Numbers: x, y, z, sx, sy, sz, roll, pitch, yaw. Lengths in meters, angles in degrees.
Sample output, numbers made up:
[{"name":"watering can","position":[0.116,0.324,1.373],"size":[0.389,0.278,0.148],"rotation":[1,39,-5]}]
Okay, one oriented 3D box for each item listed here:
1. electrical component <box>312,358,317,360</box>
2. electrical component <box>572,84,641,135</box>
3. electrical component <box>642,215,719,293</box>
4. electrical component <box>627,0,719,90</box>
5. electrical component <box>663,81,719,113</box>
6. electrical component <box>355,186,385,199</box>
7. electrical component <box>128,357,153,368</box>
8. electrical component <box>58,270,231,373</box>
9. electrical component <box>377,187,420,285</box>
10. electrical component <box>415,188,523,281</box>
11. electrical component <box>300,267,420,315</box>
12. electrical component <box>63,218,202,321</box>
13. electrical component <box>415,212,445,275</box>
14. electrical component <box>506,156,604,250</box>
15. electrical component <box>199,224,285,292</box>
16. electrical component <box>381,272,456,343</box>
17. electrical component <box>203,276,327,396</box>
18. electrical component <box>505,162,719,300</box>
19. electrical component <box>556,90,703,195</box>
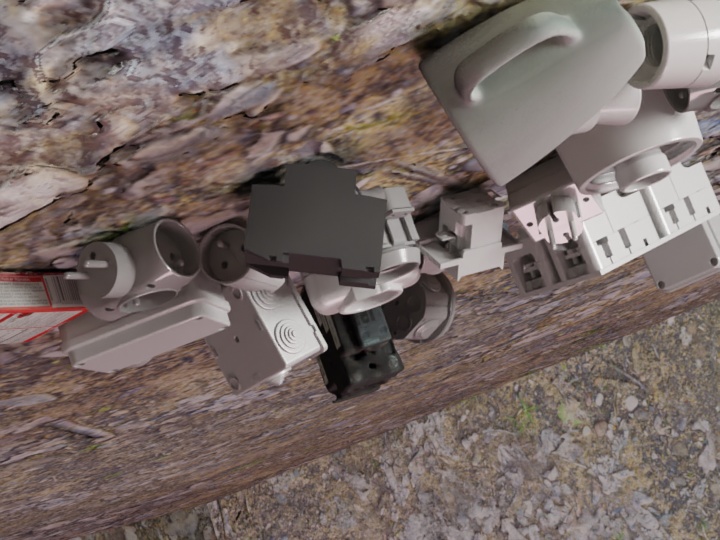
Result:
[{"name":"electrical component","position":[-0.018,0.061,1.136],"size":[0.096,0.061,0.062],"rotation":[-27,165,31]},{"name":"electrical component","position":[0.145,-0.111,0.691],"size":[0.055,0.045,0.045],"rotation":[-13,166,-26]},{"name":"electrical component","position":[0.325,-0.041,1.101],"size":[0.078,0.113,0.057],"rotation":[-28,168,34]},{"name":"electrical component","position":[0.184,-0.134,0.635],"size":[0.047,0.055,0.055],"rotation":[-10,165,-23]},{"name":"electrical component","position":[0.248,-0.134,0.748],"size":[0.077,0.044,0.079],"rotation":[-19,167,-5]},{"name":"electrical component","position":[-0.012,-0.045,0.757],"size":[0.061,0.035,0.035],"rotation":[-19,168,-17]},{"name":"electrical component","position":[-0.192,0.056,0.890],"size":[0.045,0.045,0.055],"rotation":[-18,168,-7]},{"name":"electrical component","position":[-0.161,0.030,0.798],"size":[0.113,0.057,0.078],"rotation":[-21,167,7]},{"name":"electrical component","position":[0.014,-0.022,0.840],"size":[0.058,0.057,0.078],"rotation":[-9,163,-40]},{"name":"electrical component","position":[0.091,-0.032,0.893],"size":[0.081,0.042,0.063],"rotation":[-15,124,-24]},{"name":"electrical component","position":[0.000,0.000,0.908],"size":[0.095,0.059,0.053],"rotation":[-20,167,3]},{"name":"electrical component","position":[-0.158,0.001,0.707],"size":[0.077,0.044,0.079],"rotation":[-27,166,29]},{"name":"electrical component","position":[0.071,-0.020,0.963],"size":[0.077,0.044,0.079],"rotation":[-13,166,-26]},{"name":"electrical component","position":[0.162,-0.048,0.883],"size":[0.066,0.076,0.047],"rotation":[-24,132,22]},{"name":"electrical component","position":[-0.082,-0.007,0.794],"size":[0.043,0.043,0.081],"rotation":[-23,167,13]},{"name":"electrical component","position":[0.052,0.034,1.089],"size":[0.080,0.080,0.051],"rotation":[-29,159,35]},{"name":"electrical component","position":[-0.087,0.050,0.904],"size":[0.048,0.099,0.100],"rotation":[-26,175,-44]},{"name":"electrical component","position":[0.232,-0.042,0.995],"size":[0.186,0.060,0.105],"rotation":[-23,-179,-35]},{"name":"electrical component","position":[0.207,-0.094,0.820],"size":[0.108,0.060,0.108],"rotation":[-19,167,-4]}]
